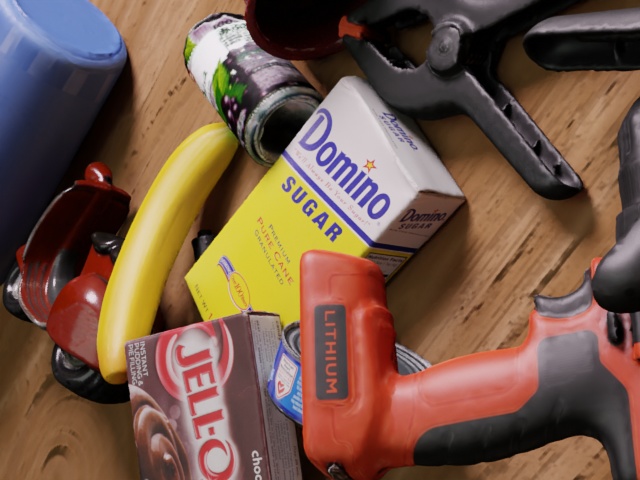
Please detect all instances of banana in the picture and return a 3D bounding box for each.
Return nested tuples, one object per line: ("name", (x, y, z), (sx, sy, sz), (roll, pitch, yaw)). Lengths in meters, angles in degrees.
("banana", (-0.100, -0.001, 0.678), (0.070, 0.037, 0.197), (-14, 49, 64))

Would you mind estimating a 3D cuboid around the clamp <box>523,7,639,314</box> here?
("clamp", (0.176, -0.062, 0.387), (0.210, 0.036, 0.164), (-20, 43, 27))

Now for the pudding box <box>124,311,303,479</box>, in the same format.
("pudding box", (-0.059, 0.102, 0.592), (0.090, 0.039, 0.113), (-16, 78, 32))

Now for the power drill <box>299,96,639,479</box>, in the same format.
("power drill", (0.086, 0.031, 0.458), (0.188, 0.057, 0.184), (-7, 70, 20))

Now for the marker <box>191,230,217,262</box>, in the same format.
("marker", (-0.066, 0.051, 0.691), (0.020, 0.020, 0.121), (-26, 68, 42))

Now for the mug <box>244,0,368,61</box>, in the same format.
("mug", (-0.011, -0.156, 0.612), (0.117, 0.093, 0.081), (89, 160, -57))

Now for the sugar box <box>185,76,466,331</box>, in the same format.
("sugar box", (-0.004, 0.001, 0.612), (0.176, 0.048, 0.093), (-52, 52, 31))

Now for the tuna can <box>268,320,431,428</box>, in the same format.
("tuna can", (0.017, 0.074, 0.553), (0.086, 0.085, 0.034), (31, 110, 44))

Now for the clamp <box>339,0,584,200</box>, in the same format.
("clamp", (0.077, -0.086, 0.542), (0.172, 0.039, 0.120), (10, 90, 47))

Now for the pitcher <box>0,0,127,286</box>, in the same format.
("pitcher", (-0.253, -0.087, 0.837), (0.149, 0.144, 0.243), (51, 119, 22))
